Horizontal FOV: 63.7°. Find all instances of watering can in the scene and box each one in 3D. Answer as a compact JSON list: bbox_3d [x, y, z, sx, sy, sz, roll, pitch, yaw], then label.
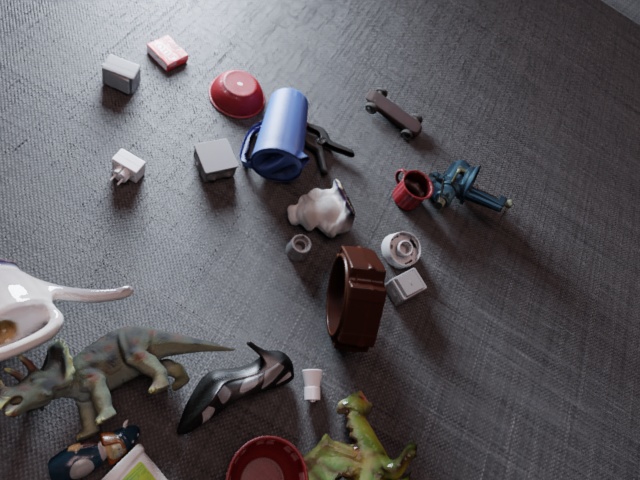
[{"bbox_3d":[-0.555,0.116,0.966,0.226,0.102,0.352,34,36,25],"label":"watering can"}]

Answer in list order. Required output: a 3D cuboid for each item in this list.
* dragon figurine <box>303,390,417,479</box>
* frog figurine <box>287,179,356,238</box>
[{"bbox_3d":[0.064,0.506,1.029,0.243,0.119,0.420,13,56,6],"label":"dragon figurine"},{"bbox_3d":[0.004,-0.066,1.309,0.159,0.122,0.138,-26,82,7],"label":"frog figurine"}]
